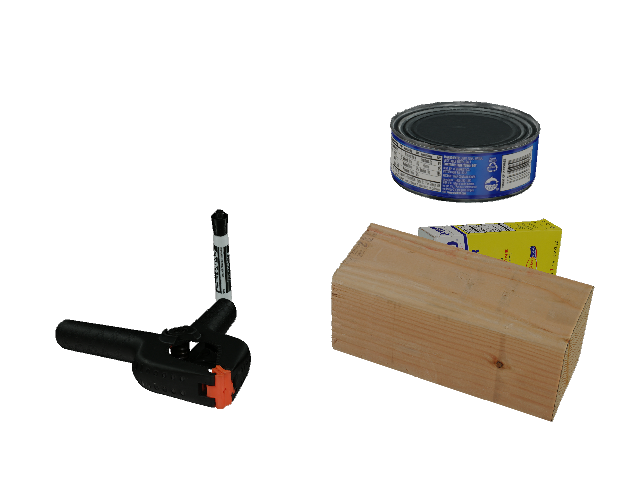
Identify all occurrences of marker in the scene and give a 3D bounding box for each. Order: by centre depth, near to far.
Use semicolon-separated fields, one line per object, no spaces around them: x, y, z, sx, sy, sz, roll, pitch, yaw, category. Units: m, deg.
-0.112;0.018;1.210;0.020;0.121;0.020;0;33;0;marker

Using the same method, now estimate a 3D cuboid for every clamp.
-0.108;0.088;0.883;0.164;0.036;0.210;-10;16;-31;clamp

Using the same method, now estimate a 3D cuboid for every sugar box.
0.200;0.028;1.279;0.176;0.093;0.048;-5;20;-23;sugar box

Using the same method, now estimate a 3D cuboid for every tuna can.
0.083;-0.052;0.620;0.086;0.034;0.086;-1;25;0;tuna can

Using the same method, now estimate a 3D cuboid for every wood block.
0.121;0.069;0.936;0.206;0.091;0.090;17;42;20;wood block
